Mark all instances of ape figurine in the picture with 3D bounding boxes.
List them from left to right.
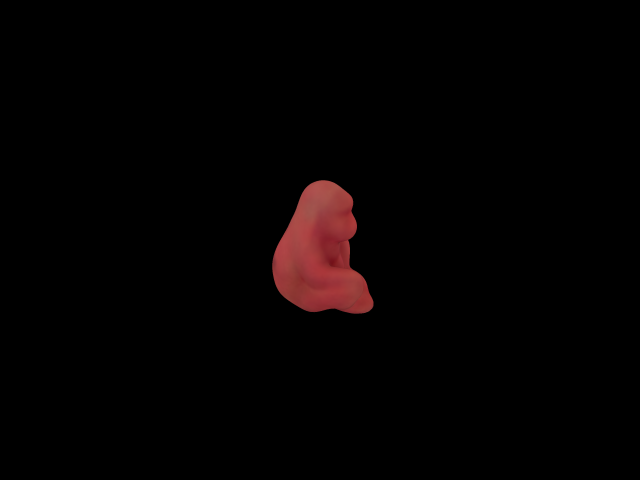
[{"bbox_3d":[0.004,0.001,0.400,0.076,0.092,0.078,7,39,9],"label":"ape figurine"}]
